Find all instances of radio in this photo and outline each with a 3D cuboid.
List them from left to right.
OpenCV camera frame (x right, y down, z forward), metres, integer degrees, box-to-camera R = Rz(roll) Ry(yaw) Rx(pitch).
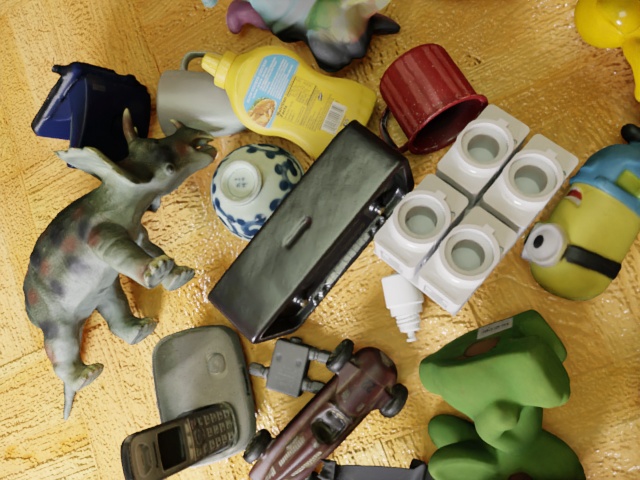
[{"bbox_3d":[-0.001,-0.002,0.561,0.073,0.131,0.229,42,96,16],"label":"radio"}]

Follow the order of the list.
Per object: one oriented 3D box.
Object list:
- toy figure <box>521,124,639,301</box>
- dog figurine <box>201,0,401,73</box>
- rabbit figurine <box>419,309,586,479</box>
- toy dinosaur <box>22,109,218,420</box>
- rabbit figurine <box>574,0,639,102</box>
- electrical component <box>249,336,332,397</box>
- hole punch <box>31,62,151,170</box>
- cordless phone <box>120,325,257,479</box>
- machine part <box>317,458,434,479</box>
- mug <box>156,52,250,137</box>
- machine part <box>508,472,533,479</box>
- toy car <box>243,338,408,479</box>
[{"bbox_3d":[0.271,-0.025,0.511,0.089,0.082,0.180,41,93,19],"label":"toy figure"},{"bbox_3d":[-0.012,-0.294,0.618,0.219,0.108,0.191,13,84,13],"label":"dog figurine"},{"bbox_3d":[0.174,0.176,0.500,0.159,0.121,0.170,-26,92,15],"label":"rabbit figurine"},{"bbox_3d":[-0.270,0.033,0.622,0.192,0.131,0.404,45,108,10],"label":"toy dinosaur"},{"bbox_3d":[0.306,-0.191,0.499,0.122,0.162,0.173,-50,55,18],"label":"rabbit figurine"},{"bbox_3d":[-0.034,0.141,0.610,0.094,0.021,0.063,11,86,17],"label":"electrical component"},{"bbox_3d":[-0.269,-0.146,0.663,0.092,0.142,0.115,46,111,18],"label":"hole punch"},{"bbox_3d":[-0.149,0.167,0.557,0.089,0.184,0.146,-17,79,18],"label":"cordless phone"},{"bbox_3d":[0.064,0.251,0.539,0.139,0.039,0.084,17,93,-10],"label":"machine part"},{"bbox_3d":[-0.132,-0.173,0.654,0.107,0.080,0.109,5,78,4],"label":"mug"},{"bbox_3d":[0.210,0.282,0.466,0.179,0.056,0.179,5,116,10],"label":"machine part"},{"bbox_3d":[0.003,0.196,0.567,0.089,0.053,0.202,43,95,-6],"label":"toy car"}]
